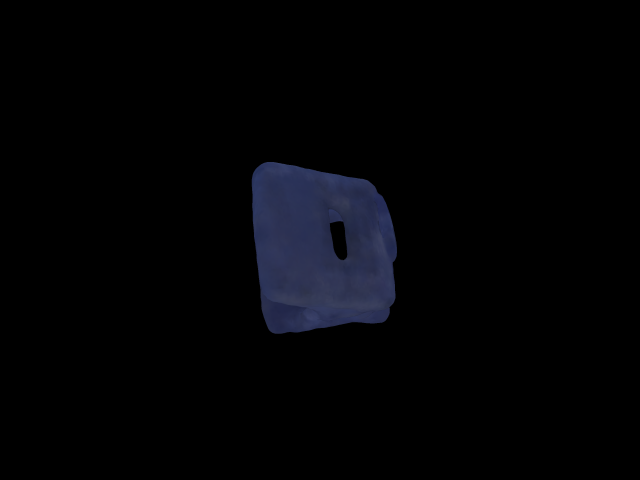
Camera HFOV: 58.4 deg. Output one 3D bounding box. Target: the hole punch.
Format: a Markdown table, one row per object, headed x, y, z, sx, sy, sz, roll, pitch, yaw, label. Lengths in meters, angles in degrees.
| x | y | z | sx | sy | sz | roll | pitch | yaw | label |
| --- | --- | --- | --- | --- | --- | --- | --- | --- | --- |
| 0.004 | 0.001 | 0.400 | 0.101 | 0.091 | 0.108 | -6 | 63 | -3 | hole punch |
